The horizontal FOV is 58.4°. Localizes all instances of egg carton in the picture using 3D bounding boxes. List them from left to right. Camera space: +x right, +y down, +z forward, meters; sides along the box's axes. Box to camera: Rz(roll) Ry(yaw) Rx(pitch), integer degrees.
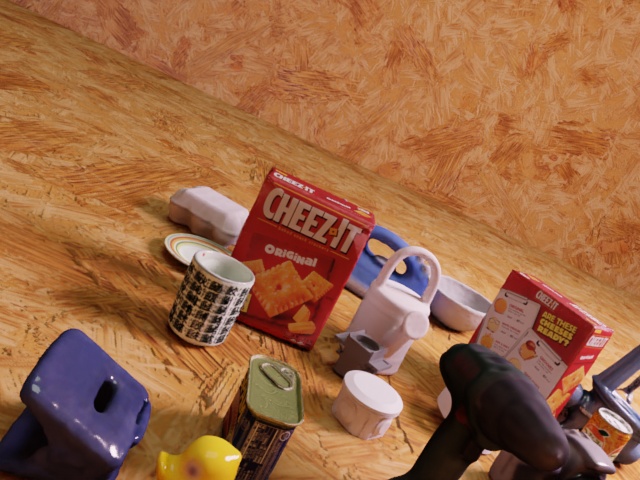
[{"bbox_3d":[-0.200,-0.044,1.058,0.150,0.069,0.107,29,16,10],"label":"egg carton"}]

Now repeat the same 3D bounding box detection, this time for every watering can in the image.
[{"bbox_3d":[0.119,0.103,0.865,0.101,0.194,0.172,15,20,-34],"label":"watering can"}]

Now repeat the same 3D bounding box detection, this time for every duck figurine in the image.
[{"bbox_3d":[-0.090,0.196,0.451,0.105,0.086,0.077,19,17,-22],"label":"duck figurine"}]

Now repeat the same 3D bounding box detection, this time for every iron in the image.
[{"bbox_3d":[0.135,0.051,1.145,0.257,0.141,0.119,32,17,19],"label":"iron"}]

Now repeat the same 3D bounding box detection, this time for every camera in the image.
[{"bbox_3d":[0.309,0.304,0.700,0.143,0.101,0.136,20,17,-21],"label":"camera"}]

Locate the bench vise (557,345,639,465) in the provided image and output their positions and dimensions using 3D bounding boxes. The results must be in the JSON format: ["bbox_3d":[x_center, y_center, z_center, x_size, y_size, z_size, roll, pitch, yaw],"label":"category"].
[{"bbox_3d":[0.464,0.241,0.917,0.208,0.219,0.121,21,17,-16],"label":"bench vise"}]

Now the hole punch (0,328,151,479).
[{"bbox_3d":[-0.190,0.137,0.469,0.101,0.091,0.108,23,16,-11],"label":"hole punch"}]

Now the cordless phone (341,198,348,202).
[{"bbox_3d":[0.009,0.004,1.021,0.094,0.185,0.147,21,17,-18],"label":"cordless phone"}]

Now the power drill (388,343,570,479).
[{"bbox_3d":[0.141,0.205,0.554,0.076,0.208,0.229,24,16,-6],"label":"power drill"}]

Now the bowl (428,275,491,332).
[{"bbox_3d":[0.285,0.143,1.209,0.167,0.074,0.167,24,16,-7],"label":"bowl"}]
